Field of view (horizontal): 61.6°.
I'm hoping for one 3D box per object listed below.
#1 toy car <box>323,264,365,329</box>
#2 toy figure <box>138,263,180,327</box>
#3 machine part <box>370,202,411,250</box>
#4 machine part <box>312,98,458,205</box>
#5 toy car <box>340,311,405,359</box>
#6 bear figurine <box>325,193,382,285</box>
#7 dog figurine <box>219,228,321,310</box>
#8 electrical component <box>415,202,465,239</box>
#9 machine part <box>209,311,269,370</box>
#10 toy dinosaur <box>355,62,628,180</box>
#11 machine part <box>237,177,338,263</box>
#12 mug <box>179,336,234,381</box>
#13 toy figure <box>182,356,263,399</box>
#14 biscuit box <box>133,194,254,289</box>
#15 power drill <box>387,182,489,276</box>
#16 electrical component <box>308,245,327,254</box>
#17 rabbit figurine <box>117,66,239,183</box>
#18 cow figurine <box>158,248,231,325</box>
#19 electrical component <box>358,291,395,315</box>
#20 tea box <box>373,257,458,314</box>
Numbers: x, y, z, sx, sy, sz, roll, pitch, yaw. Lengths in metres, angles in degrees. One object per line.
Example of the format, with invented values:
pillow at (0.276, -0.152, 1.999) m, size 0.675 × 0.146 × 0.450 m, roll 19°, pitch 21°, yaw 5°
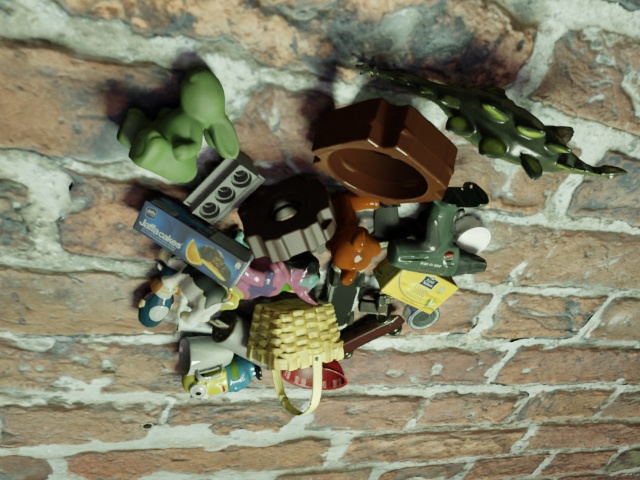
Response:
toy car at (0.047, 0.120, 1.182) m, size 0.073 × 0.056 × 0.201 m, roll 3°, pitch 127°, yaw -12°
toy figure at (-0.310, 0.106, 1.058) m, size 0.064 × 0.058 × 0.154 m, roll -19°, pitch 147°, yaw -58°
machine part at (0.141, -0.031, 1.094) m, size 0.084 × 0.039 × 0.138 m, roll -11°, pitch 134°, yaw 3°
machine part at (0.106, -0.141, 0.887) m, size 0.201 × 0.202 × 0.087 m, roll 31°, pitch 72°, yaw -35°
toy car at (0.105, 0.223, 1.288) m, size 0.202 × 0.053 × 0.089 m, roll -30°, pitch 136°, yaw 15°
bear figurine at (0.067, -0.009, 0.972) m, size 0.132 × 0.196 × 0.120 m, roll 1°, pitch 116°, yaw -22°
dog figurine at (-0.105, 0.082, 1.068) m, size 0.219 × 0.109 × 0.191 m, roll 27°, pitch 116°, yaw -36°
electrical component at (0.239, -0.031, 1.118) m, size 0.075 × 0.048 × 0.119 m, roll 9°, pitch 124°, yaw -23°
machine part at (-0.155, 0.226, 1.193) m, size 0.079 × 0.079 × 0.243 m, roll -38°, pitch 131°, yaw 15°
toy dinosaur at (0.283, -0.196, 0.891) m, size 0.472 × 0.198 × 0.105 m, roll 23°, pitch 113°, yaw 5°
machine part at (-0.057, -0.041, 0.936) m, size 0.179 × 0.179 × 0.055 m, roll -20°, pitch 130°, yaw 0°
mug at (-0.243, 0.257, 1.178) m, size 0.107 × 0.110 × 0.080 m, roll -3°, pitch 126°, yaw -33°
toy figure at (-0.228, 0.313, 1.244) m, size 0.180 × 0.089 × 0.082 m, roll -12°, pitch 119°, yaw -18°
biscuit box at (-0.216, 0.001, 0.926) m, size 0.203 × 0.059 × 0.062 m, roll 32°, pitch 108°, yaw 0°
power drill at (0.257, -0.014, 1.061) m, size 0.232 × 0.086 × 0.207 m, roll 1°, pitch 136°, yaw -15°
electrical component at (-0.002, -0.003, 1.082) m, size 0.094 × 0.021 × 0.063 m, roll -31°, pitch 131°, yaw 11°
rabbit figurine at (-0.196, -0.173, 0.818) m, size 0.159 × 0.121 × 0.170 m, roll 30°, pitch 101°, yaw -38°
cow figurine at (-0.230, 0.061, 0.973) m, size 0.098 × 0.167 × 0.068 m, roll -40°, pitch 159°, yaw 19°
electrical component at (0.125, 0.140, 1.196) m, size 0.078 × 0.102 × 0.045 m, roll 8°, pitch 91°, yaw 6°
tea box at (0.214, 0.089, 1.198) m, size 0.169 × 0.068 × 0.098 m, roll 25°, pitch 119°, yaw -32°
